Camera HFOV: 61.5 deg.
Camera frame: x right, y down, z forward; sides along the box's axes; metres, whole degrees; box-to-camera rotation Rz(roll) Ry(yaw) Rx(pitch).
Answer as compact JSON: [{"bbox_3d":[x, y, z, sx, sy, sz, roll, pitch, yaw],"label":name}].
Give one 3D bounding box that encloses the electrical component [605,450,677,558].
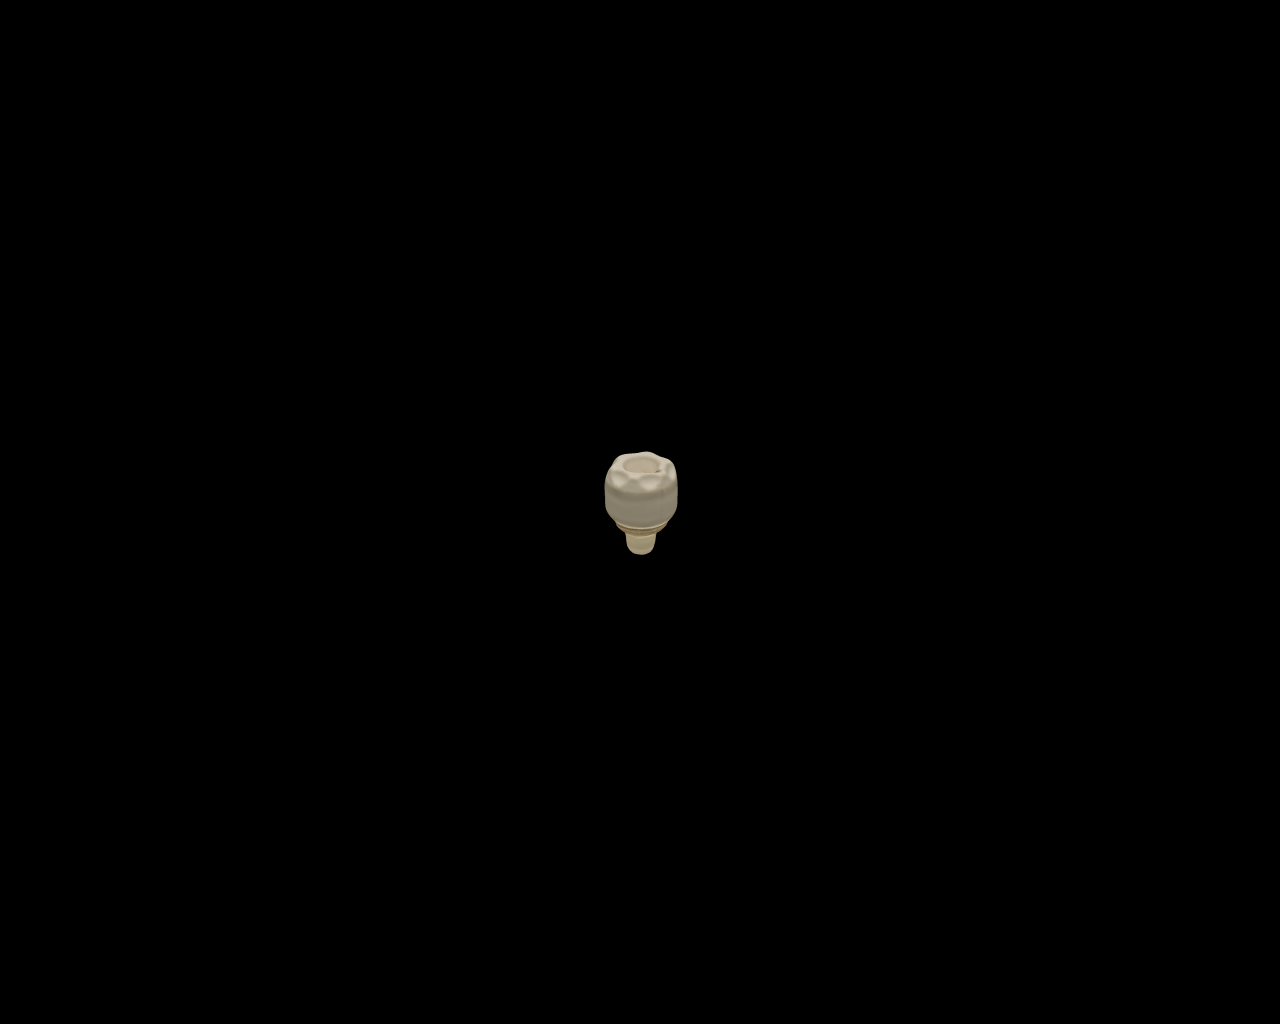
[{"bbox_3d":[0.001,-0.003,0.650,0.043,0.062,0.043,0,29,0],"label":"electrical component"}]
